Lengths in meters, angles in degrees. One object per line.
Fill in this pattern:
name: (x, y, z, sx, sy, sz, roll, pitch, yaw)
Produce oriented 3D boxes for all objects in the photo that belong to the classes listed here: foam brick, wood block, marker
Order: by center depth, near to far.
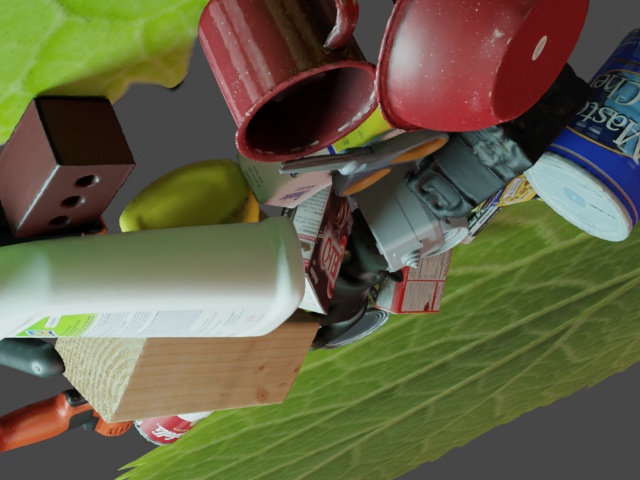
foam brick: (-0.157, -0.043, 0.647, 0.052, 0.051, 0.078, -6, 151, -40)
wood block: (-0.109, 0.086, 0.910, 0.205, 0.091, 0.090, 4, 117, -51)
marker: (0.173, -0.035, 1.074, 0.020, 0.020, 0.121, -11, 154, -32)

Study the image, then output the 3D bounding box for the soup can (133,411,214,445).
soup can: (-0.141, 0.160, 1.111, 0.102, 0.068, 0.068, -40, 154, 30)

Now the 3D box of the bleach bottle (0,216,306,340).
bleach bottle: (-0.143, 0.029, 0.683, 0.250, 0.068, 0.103, -1, 157, -25)

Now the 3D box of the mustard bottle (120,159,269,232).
mustard bottle: (-0.081, 0.006, 0.833, 0.096, 0.058, 0.191, -29, 158, -1)

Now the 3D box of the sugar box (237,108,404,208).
sugar box: (0.033, -0.084, 0.751, 0.176, 0.048, 0.093, -28, 173, 12)

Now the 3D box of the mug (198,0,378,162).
mug: (-0.015, -0.110, 0.607, 0.093, 0.081, 0.117, -11, 155, -32)

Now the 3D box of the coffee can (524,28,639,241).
coffee can: (0.246, -0.084, 0.858, 0.140, 0.103, 0.103, -49, 160, -9)

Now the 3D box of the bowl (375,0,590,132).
bowl: (0.104, -0.120, 0.607, 0.161, 0.055, 0.162, -39, 151, -27)

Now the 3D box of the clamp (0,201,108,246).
clamp: (-0.247, 0.018, 0.710, 0.209, 0.036, 0.165, -15, 156, -26)

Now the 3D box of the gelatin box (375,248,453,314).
gelatin box: (0.095, 0.036, 1.082, 0.030, 0.073, 0.089, 14, -174, 36)

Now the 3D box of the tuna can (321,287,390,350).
tuna can: (0.031, 0.085, 1.173, 0.086, 0.034, 0.086, -22, 158, -9)

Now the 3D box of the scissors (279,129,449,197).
scissors: (0.012, -0.044, 0.702, 0.201, 0.016, 0.096, -19, 169, -48)

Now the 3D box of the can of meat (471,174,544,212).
can of meat: (0.173, -0.071, 0.940, 0.083, 0.057, 0.102, -13, 155, -25)

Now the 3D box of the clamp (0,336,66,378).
clamp: (-0.231, 0.072, 0.764, 0.171, 0.039, 0.120, -15, -165, 12)

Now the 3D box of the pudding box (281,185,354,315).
pudding box: (-0.006, 0.001, 0.863, 0.039, 0.090, 0.113, 11, 162, 14)

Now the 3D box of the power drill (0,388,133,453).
power drill: (-0.242, 0.151, 0.993, 0.187, 0.057, 0.185, -12, 152, -29)
